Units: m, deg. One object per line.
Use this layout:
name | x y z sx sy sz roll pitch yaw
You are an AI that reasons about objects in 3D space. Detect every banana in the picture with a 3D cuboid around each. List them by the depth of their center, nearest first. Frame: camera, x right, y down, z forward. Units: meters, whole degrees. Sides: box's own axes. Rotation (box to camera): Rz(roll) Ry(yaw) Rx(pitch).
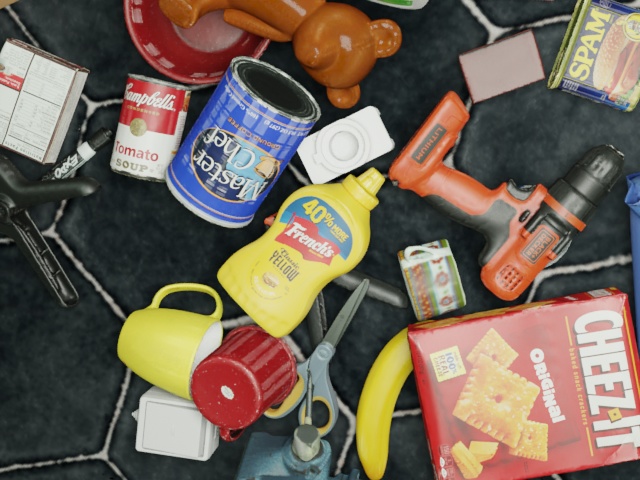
banana | 0.080 0.159 1.126 0.069 0.037 0.198 30 99 4

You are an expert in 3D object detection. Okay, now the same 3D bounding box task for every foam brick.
foam brick | 0.182 -0.173 1.071 0.078 0.053 0.051 -19 93 10

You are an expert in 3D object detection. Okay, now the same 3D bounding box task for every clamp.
clamp | 0.010 0.037 1.122 0.120 0.039 0.171 -30 95 9
clamp | -0.326 -0.027 1.143 0.210 0.036 0.165 24 122 20

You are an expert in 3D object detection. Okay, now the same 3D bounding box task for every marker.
marker | -0.271 -0.082 1.156 0.121 0.020 0.020 -37 90 10

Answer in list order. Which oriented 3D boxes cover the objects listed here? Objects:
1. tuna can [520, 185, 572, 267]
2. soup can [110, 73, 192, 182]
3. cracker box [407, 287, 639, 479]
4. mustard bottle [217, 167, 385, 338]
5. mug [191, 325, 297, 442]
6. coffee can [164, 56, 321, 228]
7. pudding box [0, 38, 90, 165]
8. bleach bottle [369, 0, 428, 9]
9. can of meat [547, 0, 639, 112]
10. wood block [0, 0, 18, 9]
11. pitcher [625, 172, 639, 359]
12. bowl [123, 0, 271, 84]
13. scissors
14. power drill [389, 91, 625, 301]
tuna can | 0.214 -0.013 1.093 0.086 0.033 0.086 1 96 7
soup can | -0.178 -0.117 1.116 0.068 0.068 0.102 14 98 6
cracker box | 0.204 0.146 1.046 0.214 0.072 0.164 -11 92 7
mustard bottle | -0.007 0.001 1.073 0.192 0.058 0.096 -46 81 8
mug | -0.083 0.155 1.104 0.093 0.081 0.117 20 111 16
coffee can | -0.079 -0.097 1.069 0.103 0.102 0.140 37 116 2
pudding box | -0.311 -0.148 1.145 0.090 0.039 0.113 24 100 4
bleach bottle | 0.058 -0.263 0.977 0.102 0.250 0.068 17 98 5
can of meat | 0.283 -0.185 1.056 0.084 0.057 0.102 19 98 2
wood block | -0.368 -0.285 1.111 0.206 0.090 0.090 -22 93 9
pitcher | 0.377 0.049 1.040 0.149 0.144 0.243 0 100 19
bowl | -0.118 -0.240 1.101 0.162 0.055 0.162 1 96 7
scissors | 0.014 0.134 1.115 0.096 0.016 0.202 46 117 -1
power drill | 0.176 -0.060 1.041 0.187 0.057 0.184 39 100 0
